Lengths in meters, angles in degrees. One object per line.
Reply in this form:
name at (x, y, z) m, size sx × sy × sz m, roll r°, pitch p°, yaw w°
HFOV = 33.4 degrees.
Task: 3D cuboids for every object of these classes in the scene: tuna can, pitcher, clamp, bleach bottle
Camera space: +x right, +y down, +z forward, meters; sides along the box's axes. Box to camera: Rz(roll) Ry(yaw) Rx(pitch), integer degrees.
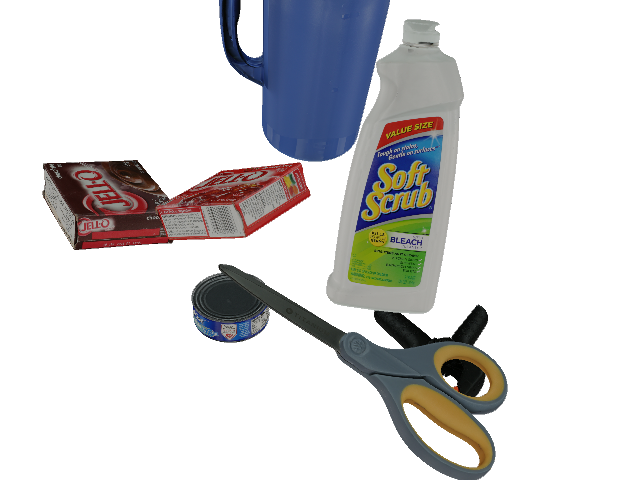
tuna can at (-0.099, 0.073, 1.180) m, size 0.086 × 0.034 × 0.086 m, roll 0°, pitch 37°, yaw 0°
pitcher at (-0.011, -0.201, 1.099) m, size 0.149 × 0.243 × 0.144 m, roll 31°, pitch 51°, yaw 19°
clamp at (0.130, 0.113, 1.074) m, size 0.120 × 0.039 × 0.171 m, roll -7°, pitch 35°, yaw -9°
bleach bottle at (0.066, -0.065, 0.929) m, size 0.102 × 0.251 × 0.068 m, roll 6°, pitch 18°, yaw 5°

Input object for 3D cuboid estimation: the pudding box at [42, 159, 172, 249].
pudding box at (-0.188, -0.033, 0.941) m, size 0.089 × 0.039 × 0.114 m, roll -4°, pitch 26°, yaw -29°

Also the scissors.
scissors at (0.037, 0.062, 0.660) m, size 0.096 × 0.202 × 0.016 m, roll -39°, pitch -10°, yaw -38°

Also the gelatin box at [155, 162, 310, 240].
gelatin box at (-0.064, -0.029, 0.774) m, size 0.089 × 0.030 × 0.073 m, roll -1°, pitch 24°, yaw 44°
